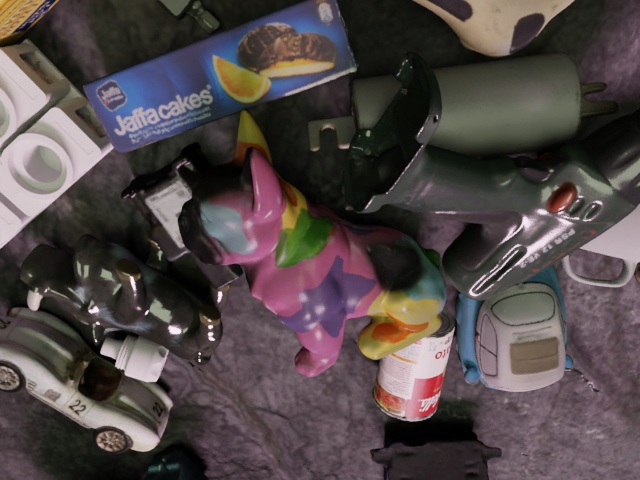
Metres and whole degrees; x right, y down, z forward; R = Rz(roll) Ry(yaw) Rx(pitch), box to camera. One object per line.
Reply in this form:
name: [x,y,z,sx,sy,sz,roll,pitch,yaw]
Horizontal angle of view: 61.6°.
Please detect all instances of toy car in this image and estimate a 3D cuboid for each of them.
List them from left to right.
toy car: [-0.239,0.139,0.536,0.201,0.073,0.056,41,111,-18]
toy car: [0.187,0.085,0.505,0.109,0.103,0.161,-8,116,1]

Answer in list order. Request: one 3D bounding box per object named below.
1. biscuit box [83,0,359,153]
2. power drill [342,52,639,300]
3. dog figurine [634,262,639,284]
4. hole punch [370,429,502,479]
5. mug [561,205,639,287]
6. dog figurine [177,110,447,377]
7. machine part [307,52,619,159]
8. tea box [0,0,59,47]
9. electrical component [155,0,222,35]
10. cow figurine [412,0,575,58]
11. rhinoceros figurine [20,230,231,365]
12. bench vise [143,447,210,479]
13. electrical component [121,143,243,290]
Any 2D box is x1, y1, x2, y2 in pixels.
biscuit box: [-0.075,-0.130,0.422,0.203,0.063,0.059,-18,112,7]
power drill: [0.134,-0.054,0.379,0.207,0.086,0.232,13,135,-27]
dog figurine: [0.373,-0.006,0.435,0.121,0.172,0.190,37,102,-5]
hole punch: [0.128,0.272,0.609,0.142,0.092,0.115,-2,85,2]
mug: [0.240,-0.016,0.474,0.107,0.081,0.109,9,107,7]
dog figurine: [-0.001,-0.001,0.432,0.192,0.109,0.218,-18,127,1]
machine part: [0.111,-0.101,0.432,0.243,0.079,0.079,-7,115,3]
tea box: [-0.235,-0.184,0.375,0.169,0.098,0.068,-35,110,16]
electrical component: [-0.104,-0.206,0.409,0.063,0.021,0.094,-42,108,16]
cow figurine: [0.083,-0.200,0.375,0.195,0.086,0.127,29,113,-26]
rhinoceros figurine: [-0.176,0.051,0.503,0.190,0.073,0.112,26,122,-15]
bench vise: [-0.210,0.343,0.551,0.224,0.241,0.128,-10,119,21]
electrical component: [-0.109,-0.017,0.481,0.075,0.048,0.119,-31,112,13]
